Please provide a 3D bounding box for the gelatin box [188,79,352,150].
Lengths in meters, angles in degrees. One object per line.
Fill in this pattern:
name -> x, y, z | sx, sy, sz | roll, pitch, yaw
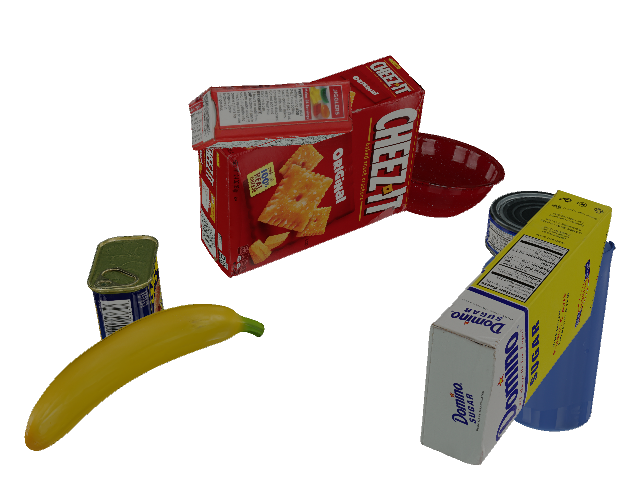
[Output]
gelatin box -> -0.029, -0.067, 0.576 | 0.073, 0.030, 0.089 | -5, 3, -13

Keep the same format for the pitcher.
pitcher -> 0.279, 0.110, 1.325 | 0.149, 0.243, 0.144 | 5, 18, 18

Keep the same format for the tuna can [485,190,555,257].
tuna can -> 0.185, -0.010, 0.911 | 0.086, 0.034, 0.086 | 1, 29, -1

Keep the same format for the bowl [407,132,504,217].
bowl -> 0.124, -0.070, 1.211 | 0.162, 0.055, 0.162 | 8, 26, -4

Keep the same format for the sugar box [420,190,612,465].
sugar box -> 0.123, 0.049, 0.656 | 0.048, 0.093, 0.176 | 19, 38, 25

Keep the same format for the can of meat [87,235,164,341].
can of meat -> -0.174, 0.055, 0.978 | 0.057, 0.084, 0.102 | -4, 27, -2

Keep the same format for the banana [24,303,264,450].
banana -> -0.138, 0.093, 0.779 | 0.198, 0.069, 0.037 | -26, 38, -1

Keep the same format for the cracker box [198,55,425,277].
cracker box -> -0.010, -0.069, 1.037 | 0.213, 0.164, 0.072 | -21, 51, -22
